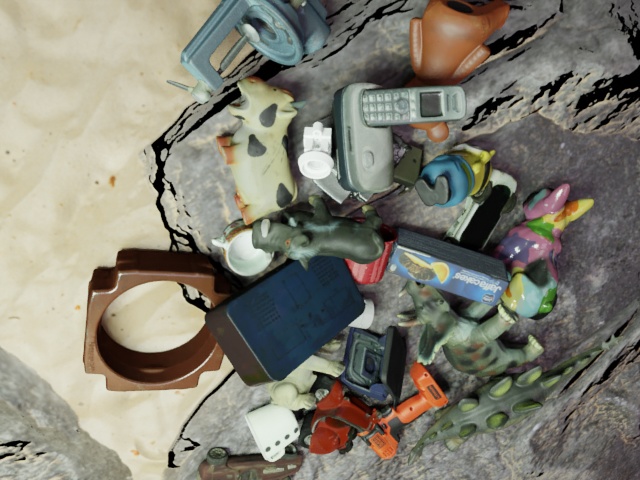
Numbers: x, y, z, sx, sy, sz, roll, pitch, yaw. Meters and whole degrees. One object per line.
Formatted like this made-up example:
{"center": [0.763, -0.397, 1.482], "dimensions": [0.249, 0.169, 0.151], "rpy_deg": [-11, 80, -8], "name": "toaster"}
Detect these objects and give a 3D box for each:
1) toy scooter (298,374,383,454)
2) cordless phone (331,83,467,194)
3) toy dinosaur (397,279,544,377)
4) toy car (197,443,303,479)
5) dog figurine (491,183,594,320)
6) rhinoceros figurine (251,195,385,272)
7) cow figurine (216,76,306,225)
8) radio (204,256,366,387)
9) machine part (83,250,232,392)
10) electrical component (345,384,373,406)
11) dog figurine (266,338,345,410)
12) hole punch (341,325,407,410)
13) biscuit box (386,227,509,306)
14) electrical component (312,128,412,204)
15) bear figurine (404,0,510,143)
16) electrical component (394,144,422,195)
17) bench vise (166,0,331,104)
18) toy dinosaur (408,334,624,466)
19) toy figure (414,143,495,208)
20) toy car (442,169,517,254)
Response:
{"center": [0.037, 0.327, 0.968], "dimensions": [0.135, 0.075, 0.183], "rpy_deg": [16, 122, 6], "name": "toy scooter"}
{"center": [0.110, -0.140, 0.732], "dimensions": [0.184, 0.089, 0.146], "rpy_deg": [-5, 95, -4], "name": "cordless phone"}
{"center": [0.302, 0.199, 1.035], "dimensions": [0.192, 0.131, 0.404], "rpy_deg": [-36, 129, 16], "name": "toy dinosaur"}
{"center": [-0.127, 0.429, 1.001], "dimensions": [0.202, 0.053, 0.089], "rpy_deg": [6, 106, -22], "name": "toy car"}
{"center": [0.398, 0.010, 0.954], "dimensions": [0.108, 0.192, 0.219], "rpy_deg": [22, 117, -24], "name": "dog figurine"}
{"center": [-0.002, -0.002, 0.769], "dimensions": [0.190, 0.112, 0.073], "rpy_deg": [6, 136, 5], "name": "rhinoceros figurine"}
{"center": [-0.077, -0.131, 0.756], "dimensions": [0.127, 0.086, 0.194], "rpy_deg": [-19, 121, -14], "name": "cow figurine"}
{"center": [-0.042, 0.105, 0.796], "dimensions": [0.229, 0.073, 0.131], "rpy_deg": [-32, 94, -40], "name": "radio"}
{"center": [-0.241, 0.119, 0.802], "dimensions": [0.201, 0.087, 0.201], "rpy_deg": [4, 112, -22], "name": "machine part"}
{"center": [0.079, 0.260, 1.001], "dimensions": [0.063, 0.021, 0.094], "rpy_deg": [-34, 90, -10], "name": "electrical component"}
{"center": [-0.076, 0.181, 0.897], "dimensions": [0.190, 0.121, 0.172], "rpy_deg": [40, 91, -16], "name": "dog figurine"}
{"center": [0.100, 0.220, 0.960], "dimensions": [0.092, 0.142, 0.115], "rpy_deg": [-6, 142, 24], "name": "hole punch"}
{"center": [0.215, 0.045, 0.911], "dimensions": [0.203, 0.063, 0.059], "rpy_deg": [18, 125, -3], "name": "biscuit box"}
{"center": [0.052, -0.120, 0.802], "dimensions": [0.115, 0.058, 0.134], "rpy_deg": [39, 94, -1], "name": "electrical component"}
{"center": [0.182, -0.257, 0.798], "dimensions": [0.132, 0.120, 0.195], "rpy_deg": [-53, 163, -41], "name": "bear figurine"}
{"center": [0.125, -0.116, 0.867], "dimensions": [0.102, 0.045, 0.078], "rpy_deg": [9, 80, -27], "name": "electrical component"}
{"center": [-0.096, -0.279, 0.654], "dimensions": [0.240, 0.129, 0.223], "rpy_deg": [-56, 137, -10], "name": "bench vise"}
{"center": [0.370, 0.312, 1.053], "dimensions": [0.471, 0.105, 0.198], "rpy_deg": [-31, 161, -5], "name": "toy dinosaur"}
{"center": [0.213, -0.097, 0.855], "dimensions": [0.180, 0.082, 0.089], "rpy_deg": [-37, 143, -46], "name": "toy figure"}
{"center": [0.278, -0.029, 0.954], "dimensions": [0.073, 0.056, 0.201], "rpy_deg": [20, 107, -21], "name": "toy car"}
